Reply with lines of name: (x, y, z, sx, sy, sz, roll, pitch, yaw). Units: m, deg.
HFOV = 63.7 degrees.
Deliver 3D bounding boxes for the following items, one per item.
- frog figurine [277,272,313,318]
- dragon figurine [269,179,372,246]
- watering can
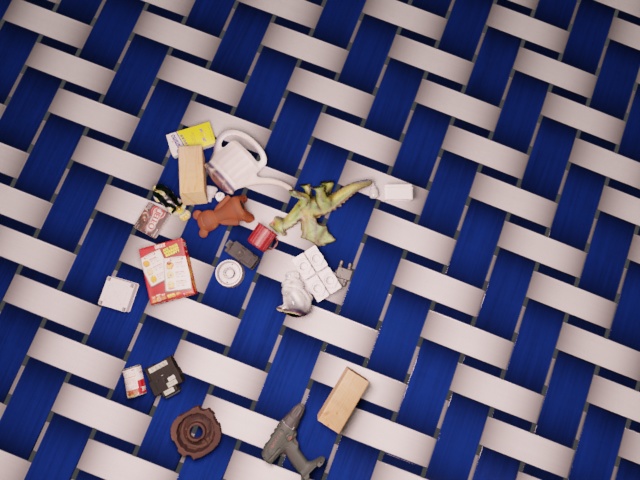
frog figurine: (-0.084, 0.199, 1.901, 0.136, 0.122, 0.162, 24, 70, -32)
dragon figurine: (0.006, -0.099, 1.972, 0.410, 0.123, 0.241, -5, 99, -1)
watering can: (-0.288, -0.261, 1.966, 0.225, 0.103, 0.348, -43, 88, -7)
